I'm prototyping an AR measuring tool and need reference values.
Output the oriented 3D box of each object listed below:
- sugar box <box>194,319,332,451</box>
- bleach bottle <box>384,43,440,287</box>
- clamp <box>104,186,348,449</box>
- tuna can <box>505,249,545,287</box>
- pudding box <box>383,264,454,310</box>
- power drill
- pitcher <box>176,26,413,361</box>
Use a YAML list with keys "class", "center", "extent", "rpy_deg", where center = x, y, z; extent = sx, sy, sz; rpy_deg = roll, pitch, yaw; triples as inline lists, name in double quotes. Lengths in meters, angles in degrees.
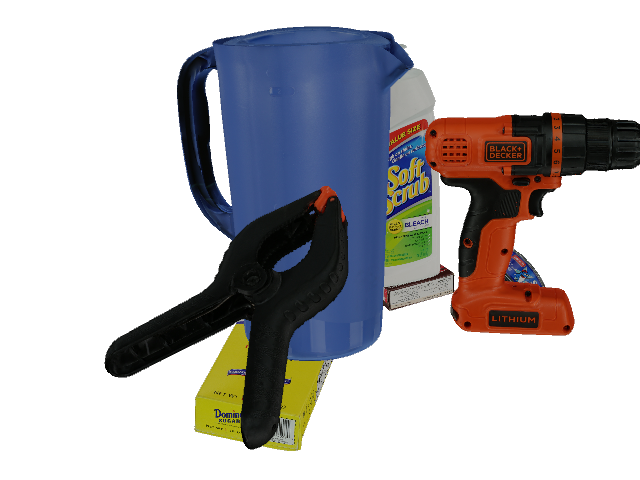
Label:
- class: "sugar box"
  center: [-0.041, 0.110, 0.954]
  extent: [0.093, 0.048, 0.176]
  rpy_deg: [10, 33, 9]
- class: "bleach bottle"
  center: [0.074, -0.079, 1.126]
  extent: [0.102, 0.251, 0.068]
  rpy_deg: [-10, 23, -14]
- class: "clamp"
  center: [-0.031, 0.041, 0.620]
  extent: [0.120, 0.171, 0.039]
  rpy_deg: [33, -21, 30]
- class: "tuna can"
  center: [0.229, 0.050, 1.282]
  extent: [0.033, 0.086, 0.086]
  rpy_deg: [-37, 11, -15]
- class: "pudding box"
  center: [0.129, 0.060, 1.584]
  extent: [0.113, 0.039, 0.090]
  rpy_deg: [-16, 25, -20]
- class: "power drill"
  center: [0.180, -0.015, 0.901]
  extent: [0.184, 0.188, 0.057]
  rpy_deg: [2, 17, 10]
- class: "pitcher"
  center: [-0.019, -0.039, 0.811]
  extent: [0.144, 0.243, 0.149]
  rpy_deg: [-8, 16, -21]
